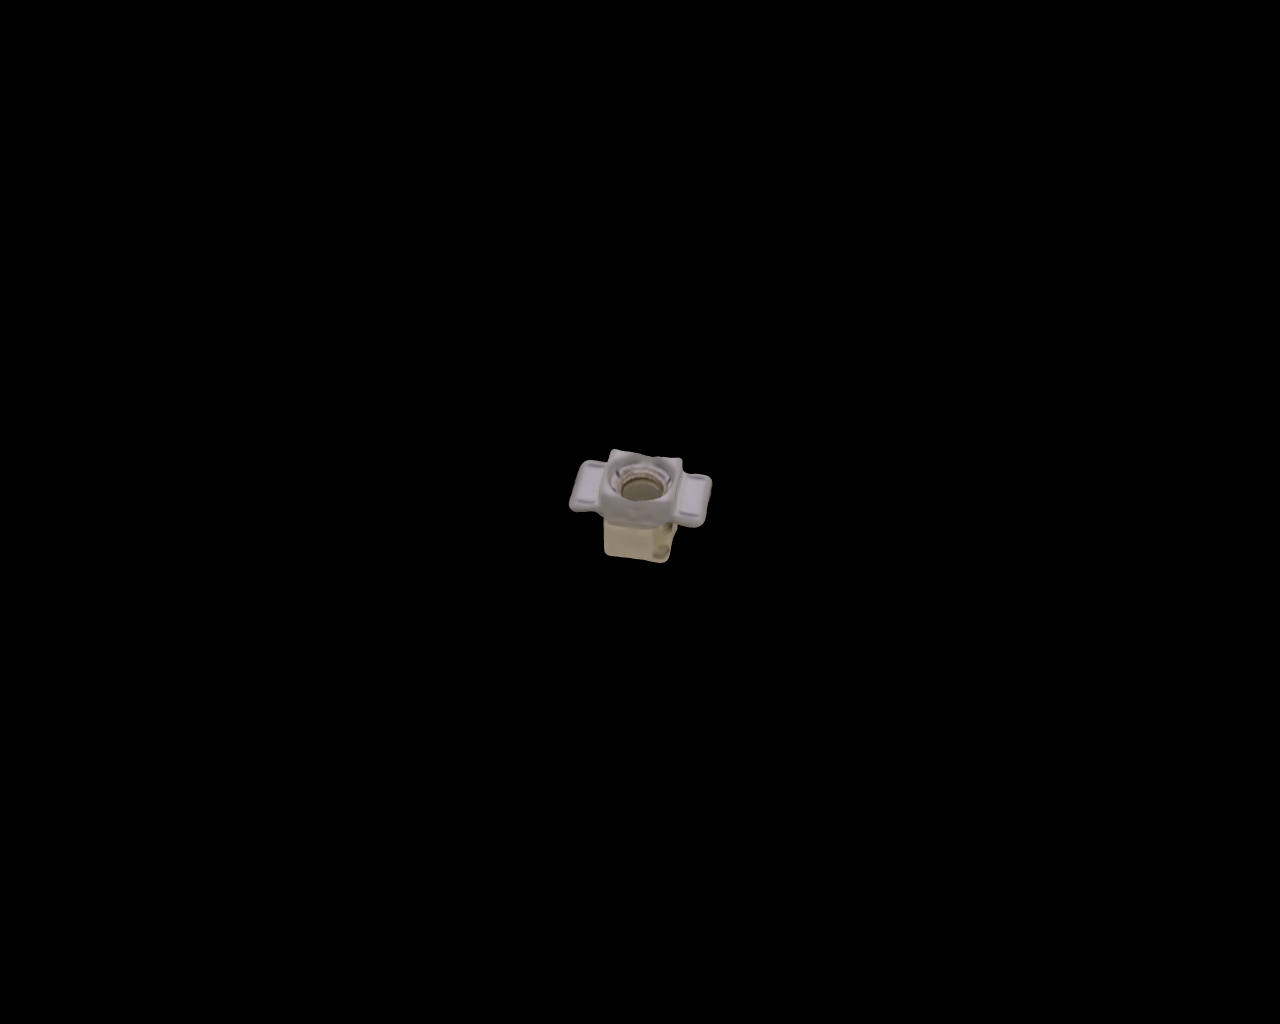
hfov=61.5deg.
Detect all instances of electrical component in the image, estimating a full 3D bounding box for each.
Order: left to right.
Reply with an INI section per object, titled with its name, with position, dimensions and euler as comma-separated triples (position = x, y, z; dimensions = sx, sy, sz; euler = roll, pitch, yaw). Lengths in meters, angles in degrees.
[electrical component]
position = 0.001, -0.003, 0.650
dimensions = 0.081, 0.042, 0.063
euler = 9, -43, 8
